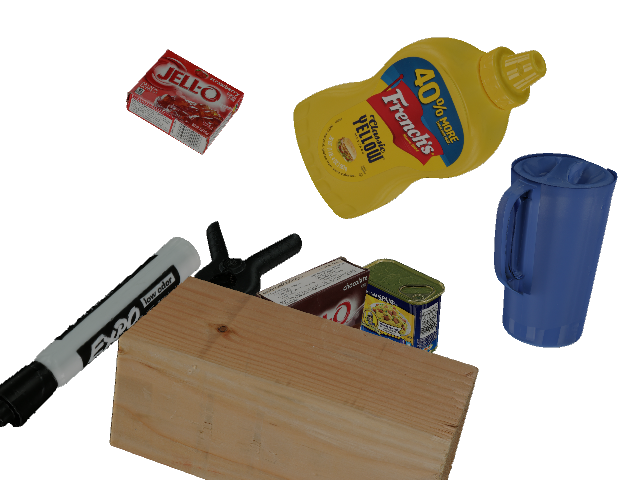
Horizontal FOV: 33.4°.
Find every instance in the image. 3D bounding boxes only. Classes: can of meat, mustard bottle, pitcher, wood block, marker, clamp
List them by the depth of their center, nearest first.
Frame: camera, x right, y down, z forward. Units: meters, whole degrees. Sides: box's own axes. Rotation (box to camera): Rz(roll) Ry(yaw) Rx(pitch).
[{"bbox_3d":[-0.097,0.039,0.467,0.020,0.020,0.121,0,33,43],"label":"marker"},{"bbox_3d":[-0.017,0.104,0.671,0.206,0.090,0.090,17,29,13],"label":"wood block"},{"bbox_3d":[0.072,-0.087,0.743,0.192,0.096,0.058,-22,1,40],"label":"mustard bottle"},{"bbox_3d":[-0.091,0.037,1.245,0.120,0.039,0.171,-1,40,13],"label":"clamp"},{"bbox_3d":[0.094,0.081,1.255,0.102,0.084,0.057,25,37,37],"label":"can of meat"},{"bbox_3d":[0.297,0.016,1.402,0.149,0.243,0.145,5,23,6],"label":"pitcher"}]

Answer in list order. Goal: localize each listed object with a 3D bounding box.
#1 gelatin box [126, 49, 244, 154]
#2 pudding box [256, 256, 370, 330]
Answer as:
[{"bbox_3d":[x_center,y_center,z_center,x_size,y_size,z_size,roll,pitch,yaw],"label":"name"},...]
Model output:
[{"bbox_3d":[-0.130,-0.134,1.023,0.089,0.073,0.030,31,-38,2],"label":"gelatin box"},{"bbox_3d":[-0.010,0.072,0.906,0.039,0.090,0.113,27,32,31],"label":"pudding box"}]
